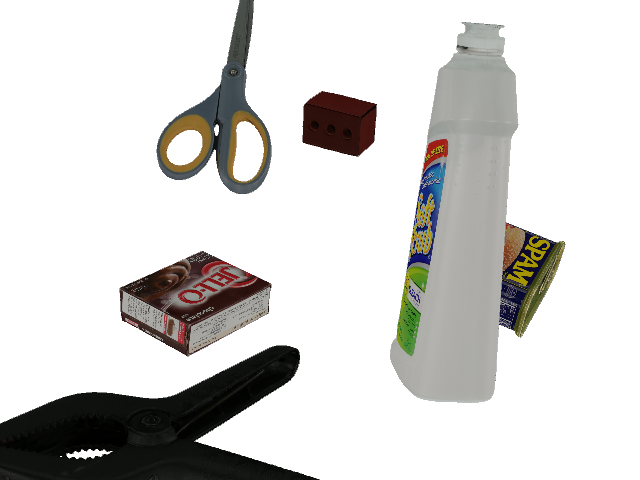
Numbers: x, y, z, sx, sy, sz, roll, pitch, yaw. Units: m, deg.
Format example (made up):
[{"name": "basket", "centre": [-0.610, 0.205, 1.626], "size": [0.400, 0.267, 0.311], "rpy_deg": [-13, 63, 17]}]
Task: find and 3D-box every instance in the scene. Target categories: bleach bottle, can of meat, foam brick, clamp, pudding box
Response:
[{"name": "bleach bottle", "centre": [0.096, -0.022, 0.733], "size": [0.068, 0.251, 0.102], "rpy_deg": [3, 13, -6]}, {"name": "can of meat", "centre": [0.165, 0.028, 0.975], "size": [0.084, 0.057, 0.102], "rpy_deg": [23, 46, 18]}, {"name": "foam brick", "centre": [0.023, -0.142, 1.291], "size": [0.078, 0.053, 0.051], "rpy_deg": [16, 32, 22]}, {"name": "clamp", "centre": [-0.088, 0.108, 0.587], "size": [0.210, 0.036, 0.164], "rpy_deg": [-1, 24, -8]}, {"name": "pudding box", "centre": [-0.114, 0.056, 0.985], "size": [0.090, 0.039, 0.113], "rpy_deg": [22, 33, 32]}]

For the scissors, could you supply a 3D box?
[{"name": "scissors", "centre": [-0.087, -0.121, 0.841], "size": [0.096, 0.202, 0.016], "rpy_deg": [-9, -30, -4]}]
